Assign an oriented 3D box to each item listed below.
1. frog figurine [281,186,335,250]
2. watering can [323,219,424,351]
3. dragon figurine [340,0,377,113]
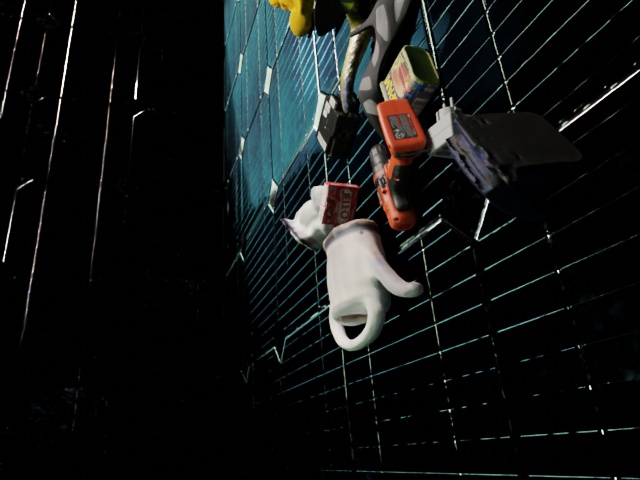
[{"bbox_3d":[0.004,-0.060,1.198,0.159,0.121,0.139,-46,18,4],"label":"frog figurine"},{"bbox_3d":[0.082,0.063,0.897,0.341,0.104,0.229,126,144,-57],"label":"watering can"},{"bbox_3d":[0.089,-0.485,1.057,0.247,0.122,0.403,-87,12,-65],"label":"dragon figurine"}]
